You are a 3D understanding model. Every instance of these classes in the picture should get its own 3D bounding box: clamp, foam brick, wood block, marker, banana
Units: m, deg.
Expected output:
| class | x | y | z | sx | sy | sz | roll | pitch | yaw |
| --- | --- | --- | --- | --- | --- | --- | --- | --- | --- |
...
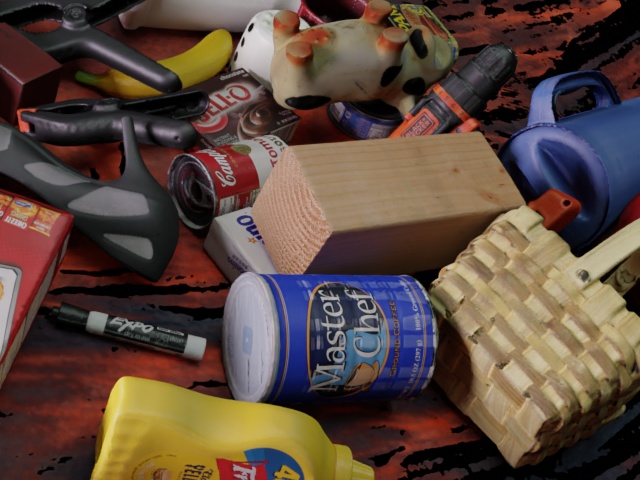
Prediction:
| class | x | y | z | sx | sy | sz | roll | pitch | yaw |
| --- | --- | --- | --- | --- | --- | --- | --- | --- | --- |
| clamp | -0.180 | -0.110 | 0.958 | 0.171 | 0.039 | 0.120 | 4 | 18 | 8 |
| foam brick | -0.283 | -0.152 | 0.975 | 0.078 | 0.051 | 0.052 | 37 | 41 | 13 |
| clamp | -0.227 | -0.199 | 1.026 | 0.210 | 0.036 | 0.164 | -7 | 56 | -8 |
| wood block | 0.059 | -0.027 | 0.913 | 0.205 | 0.091 | 0.090 | -8 | 58 | -33 |
| marker | -0.149 | 0.071 | 0.828 | 0.121 | 0.020 | 0.020 | 16 | 41 | -11 |
| banana | -0.147 | -0.177 | 1.079 | 0.197 | 0.037 | 0.070 | -25 | 61 | -42 |

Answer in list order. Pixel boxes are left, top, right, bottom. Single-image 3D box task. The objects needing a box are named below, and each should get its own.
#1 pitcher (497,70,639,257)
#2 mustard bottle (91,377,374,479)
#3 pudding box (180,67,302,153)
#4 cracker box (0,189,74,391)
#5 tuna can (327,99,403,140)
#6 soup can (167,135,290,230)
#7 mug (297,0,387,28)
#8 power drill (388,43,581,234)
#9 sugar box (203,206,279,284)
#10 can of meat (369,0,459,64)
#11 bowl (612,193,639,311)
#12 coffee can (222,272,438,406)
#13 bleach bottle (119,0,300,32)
| class | x | y | z | sx | sy | sz | roll | pitch | yaw |
| --- | --- | --- | --- | --- | --- | --- | --- | --- | --- |
| pitcher | 0.298 | -0.091 | 1.131 | 0.145 | 0.149 | 0.242 | 44 | 41 | 21 |
| mustard bottle | -0.054 | 0.149 | 0.733 | 0.191 | 0.096 | 0.058 | 13 | 42 | -14 |
| pudding box | -0.089 | -0.117 | 1.043 | 0.090 | 0.039 | 0.113 | 43 | 44 | 20 |
| cracker box | -0.285 | 0.048 | 0.729 | 0.164 | 0.072 | 0.213 | 20 | 49 | -5 |
| tuna can | 0.053 | -0.142 | 1.145 | 0.086 | 0.034 | 0.086 | 14 | 42 | -13 |
| soup can | -0.076 | -0.053 | 0.960 | 0.102 | 0.069 | 0.068 | -18 | 56 | -40 |
| mug | 0.020 | -0.224 | 1.178 | 0.117 | 0.082 | 0.093 | -4 | 48 | -30 |
| power drill | 0.163 | -0.075 | 1.035 | 0.188 | 0.184 | 0.057 | 51 | 15 | 21 |
| sugar box | -0.006 | 0.001 | 0.953 | 0.175 | 0.048 | 0.093 | -19 | 57 | -41 |
| can of meat | 0.102 | -0.234 | 1.250 | 0.083 | 0.058 | 0.102 | -5 | 49 | -34 |
| bowl | 0.335 | 0.002 | 1.061 | 0.055 | 0.162 | 0.161 | 21 | 33 | 37 |
| coffee can | 0.006 | 0.077 | 0.834 | 0.140 | 0.103 | 0.103 | 2 | 46 | -25 |
| bleach bottle | -0.098 | -0.267 | 1.183 | 0.250 | 0.068 | 0.102 | 3 | 46 | -27 |
